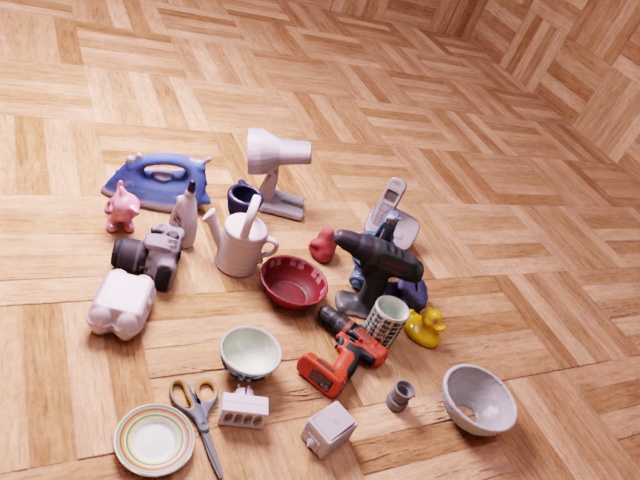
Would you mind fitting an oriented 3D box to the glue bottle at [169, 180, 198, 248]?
[{"bbox_3d":[-0.304,-0.066,1.301,0.037,0.173,0.078,-20,54,-43],"label":"glue bottle"}]

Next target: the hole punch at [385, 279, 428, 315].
[{"bbox_3d":[0.223,0.121,1.419,0.101,0.091,0.108,19,37,-6],"label":"hole punch"}]

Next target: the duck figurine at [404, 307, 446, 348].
[{"bbox_3d":[0.250,0.193,1.349,0.104,0.086,0.078,40,40,22],"label":"duck figurine"}]

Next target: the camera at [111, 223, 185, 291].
[{"bbox_3d":[-0.366,0.020,1.222,0.137,0.101,0.143,12,38,-14],"label":"camera"}]

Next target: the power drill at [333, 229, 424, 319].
[{"bbox_3d":[0.111,0.081,1.310,0.230,0.208,0.075,12,38,-14],"label":"power drill"}]

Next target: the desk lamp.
[{"bbox_3d":[-0.113,-0.182,1.513,0.203,0.213,0.118,14,37,-12],"label":"desk lamp"}]

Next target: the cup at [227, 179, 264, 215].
[{"bbox_3d":[-0.200,-0.090,1.452,0.092,0.095,0.117,4,41,-24],"label":"cup"}]

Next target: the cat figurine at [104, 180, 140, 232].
[{"bbox_3d":[-0.444,-0.081,1.291,0.067,0.117,0.127,0,42,-28],"label":"cat figurine"}]

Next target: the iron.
[{"bbox_3d":[-0.390,-0.158,1.395,0.259,0.141,0.118,4,41,-24],"label":"iron"}]

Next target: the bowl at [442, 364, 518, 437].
[{"bbox_3d":[0.323,0.348,1.204,0.168,0.074,0.167,15,37,-11],"label":"bowl"}]

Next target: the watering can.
[{"bbox_3d":[-0.177,-0.018,1.291,0.173,0.194,0.100,5,40,-23],"label":"watering can"}]

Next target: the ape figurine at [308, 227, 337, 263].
[{"bbox_3d":[0.013,0.005,1.450,0.078,0.092,0.076,8,39,-19],"label":"ape figurine"}]

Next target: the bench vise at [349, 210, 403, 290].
[{"bbox_3d":[0.143,-0.007,1.427,0.121,0.219,0.207,17,37,-7],"label":"bench vise"}]

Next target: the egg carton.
[{"bbox_3d":[-0.382,0.124,1.111,0.107,0.069,0.150,15,37,-11],"label":"egg carton"}]

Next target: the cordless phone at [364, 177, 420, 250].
[{"bbox_3d":[0.217,-0.073,1.578,0.147,0.185,0.094,25,36,3],"label":"cordless phone"}]
